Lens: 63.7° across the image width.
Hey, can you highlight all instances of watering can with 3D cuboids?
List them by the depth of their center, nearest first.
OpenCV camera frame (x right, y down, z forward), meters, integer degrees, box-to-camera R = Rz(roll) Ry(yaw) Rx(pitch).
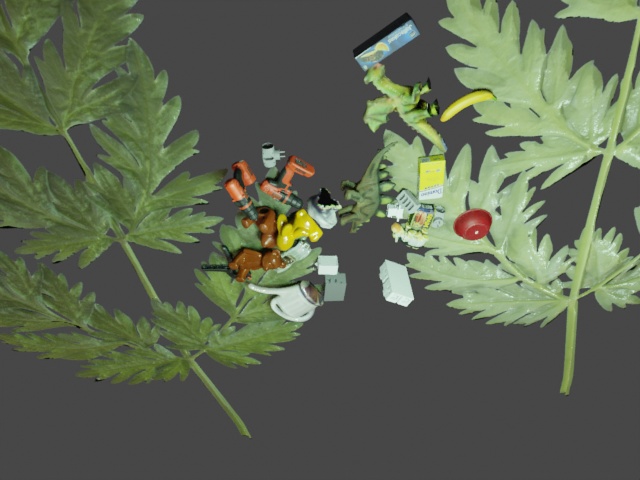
[{"bbox_3d":[-0.133,0.250,2.263,0.222,0.106,0.342,-32,126,21],"label":"watering can"}]

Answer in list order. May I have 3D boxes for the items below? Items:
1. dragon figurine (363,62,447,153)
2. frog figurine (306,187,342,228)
[{"bbox_3d":[0.266,-0.427,1.728,0.242,0.125,0.402,-7,132,26],"label":"dragon figurine"},{"bbox_3d":[0.006,-0.099,1.966,0.138,0.125,0.155,32,139,12],"label":"frog figurine"}]
